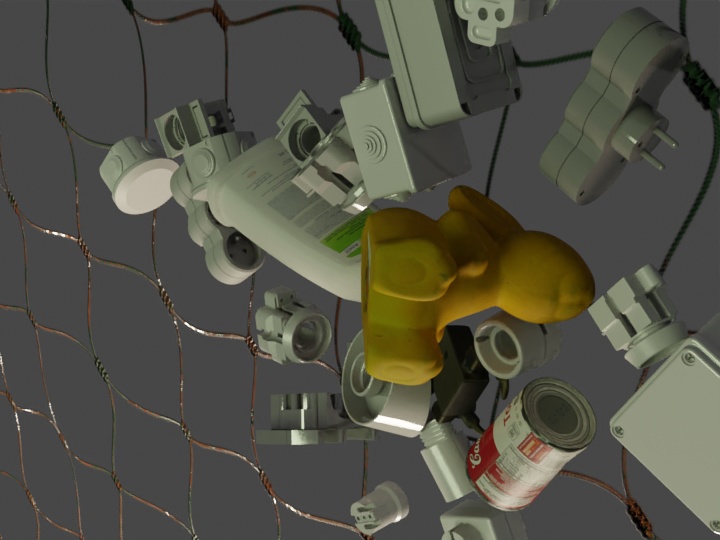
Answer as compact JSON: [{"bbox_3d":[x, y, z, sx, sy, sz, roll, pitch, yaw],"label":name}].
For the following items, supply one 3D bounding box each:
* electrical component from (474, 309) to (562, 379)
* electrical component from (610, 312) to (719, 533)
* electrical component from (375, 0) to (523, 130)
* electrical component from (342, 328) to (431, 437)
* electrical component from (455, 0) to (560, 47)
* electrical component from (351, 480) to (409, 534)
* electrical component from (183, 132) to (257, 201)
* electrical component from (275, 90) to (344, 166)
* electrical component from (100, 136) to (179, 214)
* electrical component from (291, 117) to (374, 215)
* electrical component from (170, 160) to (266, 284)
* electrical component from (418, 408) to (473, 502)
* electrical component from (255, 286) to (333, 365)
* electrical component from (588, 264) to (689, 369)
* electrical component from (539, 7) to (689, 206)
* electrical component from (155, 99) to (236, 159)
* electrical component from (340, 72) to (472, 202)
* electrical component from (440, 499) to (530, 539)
[{"bbox_3d":[0.125,0.056,0.857,0.055,0.047,0.055,24,124,41],"label":"electrical component"},{"bbox_3d":[0.244,0.104,0.726,0.109,0.056,0.108,45,137,16],"label":"electrical component"},{"bbox_3d":[0.065,-0.167,0.797,0.057,0.078,0.113,-7,102,47],"label":"electrical component"},{"bbox_3d":[0.028,0.098,0.966,0.099,0.064,0.099,-29,56,54],"label":"electrical component"},{"bbox_3d":[0.106,-0.200,0.751,0.058,0.057,0.078,25,125,41],"label":"electrical component"},{"bbox_3d":[0.019,0.236,1.066,0.040,0.046,0.040,24,124,41],"label":"electrical component"},{"bbox_3d":[-0.132,-0.101,1.059,0.080,0.080,0.051,-22,85,52],"label":"electrical component"},{"bbox_3d":[-0.031,-0.115,0.944,0.042,0.064,0.081,-48,69,34],"label":"electrical component"},{"bbox_3d":[-0.242,-0.105,1.186,0.051,0.080,0.080,51,139,28],"label":"electrical component"},{"bbox_3d":[-0.010,-0.082,0.878,0.057,0.058,0.078,39,125,-14],"label":"electrical component"},{"bbox_3d":[-0.157,-0.048,1.133,0.074,0.052,0.138,-33,81,51],"label":"electrical component"},{"bbox_3d":[0.078,0.161,0.965,0.043,0.043,0.081,-36,79,51],"label":"electrical component"},{"bbox_3d":[-0.065,0.060,1.073,0.057,0.058,0.078,18,120,47],"label":"electrical component"},{"bbox_3d":[0.200,0.036,0.762,0.055,0.048,0.066,61,141,20],"label":"electrical component"},{"bbox_3d":[0.180,-0.096,0.717,0.073,0.052,0.138,46,136,26],"label":"electrical component"},{"bbox_3d":[-0.165,-0.144,1.088,0.081,0.064,0.042,-13,96,51],"label":"electrical component"},{"bbox_3d":[0.036,-0.107,0.845,0.048,0.100,0.099,-11,99,38],"label":"electrical component"},{"bbox_3d":[0.099,0.240,0.950,0.066,0.077,0.047,-14,97,51],"label":"electrical component"}]
